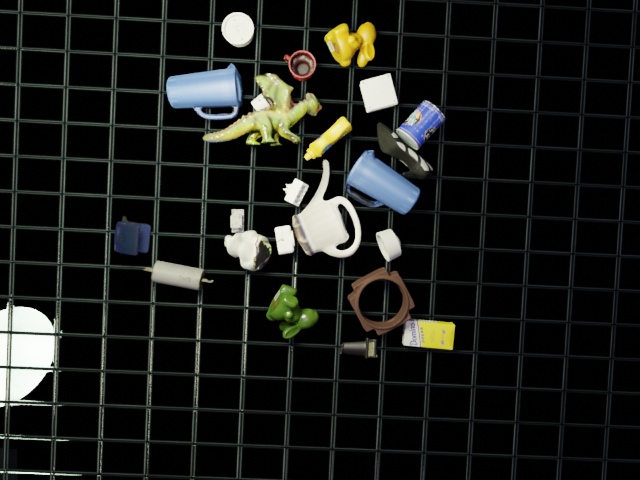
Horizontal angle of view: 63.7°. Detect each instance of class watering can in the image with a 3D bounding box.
[{"bbox_3d":[0.005,-0.090,1.794,0.224,0.103,0.351,-23,78,3],"label":"watering can"}]

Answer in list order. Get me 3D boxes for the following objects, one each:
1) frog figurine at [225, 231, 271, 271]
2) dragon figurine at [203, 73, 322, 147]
[{"bbox_3d":[-0.255,0.035,1.802,0.160,0.123,0.136,7,104,35],"label":"frog figurine"},{"bbox_3d":[-0.184,-0.438,1.742,0.411,0.122,0.242,0,96,-20],"label":"dragon figurine"}]
